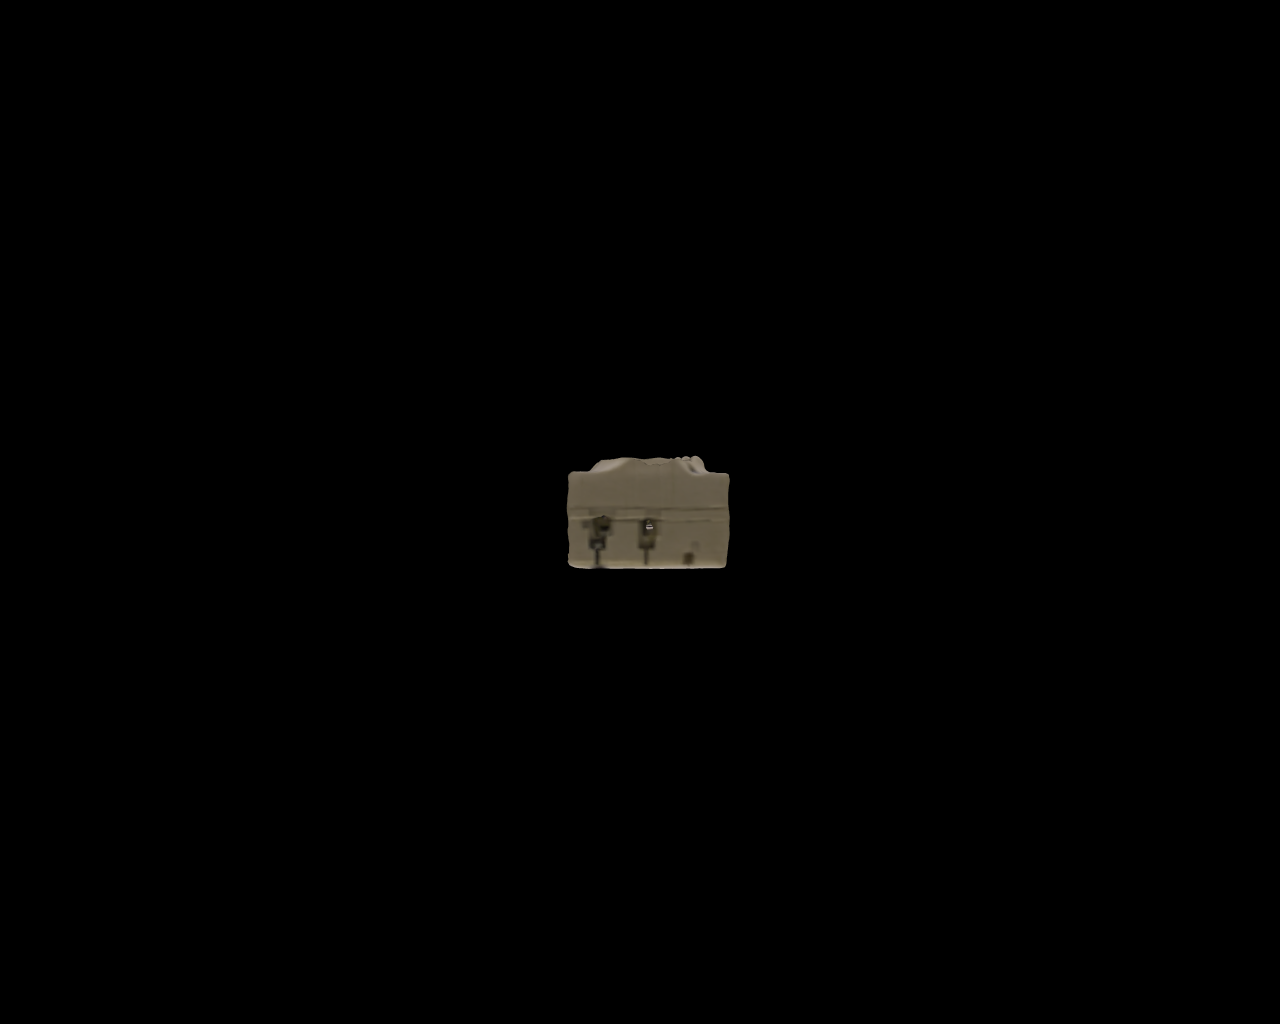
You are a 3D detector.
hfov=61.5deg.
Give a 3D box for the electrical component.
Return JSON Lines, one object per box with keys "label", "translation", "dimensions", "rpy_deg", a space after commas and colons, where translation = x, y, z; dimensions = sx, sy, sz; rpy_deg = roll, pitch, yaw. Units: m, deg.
{"label": "electrical component", "translation": [0.001, -0.003, 0.650], "dimensions": [0.089, 0.061, 0.150], "rpy_deg": [0, 2, -4]}
